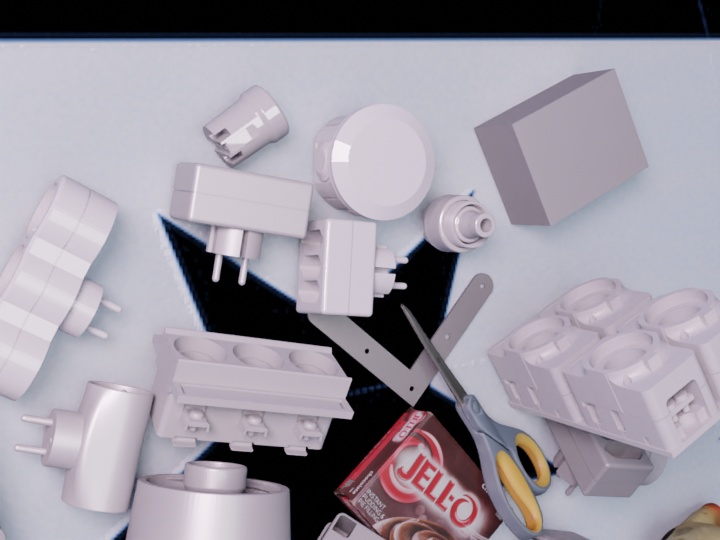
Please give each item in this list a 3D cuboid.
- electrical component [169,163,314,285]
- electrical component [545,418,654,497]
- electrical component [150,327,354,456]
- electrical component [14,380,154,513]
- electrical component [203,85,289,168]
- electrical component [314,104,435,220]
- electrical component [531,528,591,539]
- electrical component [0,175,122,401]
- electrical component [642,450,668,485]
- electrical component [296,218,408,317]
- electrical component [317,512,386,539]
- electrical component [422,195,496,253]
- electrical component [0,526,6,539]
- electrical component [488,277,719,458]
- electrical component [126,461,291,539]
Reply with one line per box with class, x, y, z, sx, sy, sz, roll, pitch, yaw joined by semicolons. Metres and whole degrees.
electrical component;-0.083;-0.028;0.722;0.083;0.047;0.075;8;92;-26
electrical component;0.179;0.147;0.854;0.047;0.083;0.075;8;128;-26
electrical component;-0.076;0.083;0.723;0.121;0.078;0.063;9;112;-26
electrical component;-0.179;0.109;0.687;0.079;0.044;0.077;14;87;-24
electrical component;-0.077;-0.096;0.725;0.046;0.040;0.040;-38;109;-13
electrical component;0.008;-0.076;0.761;0.080;0.051;0.080;-2;95;-26
electrical component;0.165;0.243;0.836;0.061;0.096;0.061;12;88;-26
electrical component;-0.186;0.018;0.672;0.074;0.052;0.138;29;81;-25
electrical component;0.246;0.110;0.891;0.074;0.052;0.138;16;87;-26
electrical component;0.000;0.000;0.762;0.077;0.047;0.065;4;87;-26
electrical component;0.000;0.244;0.744;0.109;0.056;0.108;32;63;4
electrical component;0.076;-0.034;0.791;0.043;0.062;0.043;-2;95;-26
electrical component;-0.268;0.138;0.636;0.089;0.062;0.150;-18;101;-24
electrical component;0.189;0.062;0.784;0.105;0.186;0.060;-34;107;-20
electrical component;-0.096;0.156;0.699;0.108;0.108;0.060;7;85;-26
